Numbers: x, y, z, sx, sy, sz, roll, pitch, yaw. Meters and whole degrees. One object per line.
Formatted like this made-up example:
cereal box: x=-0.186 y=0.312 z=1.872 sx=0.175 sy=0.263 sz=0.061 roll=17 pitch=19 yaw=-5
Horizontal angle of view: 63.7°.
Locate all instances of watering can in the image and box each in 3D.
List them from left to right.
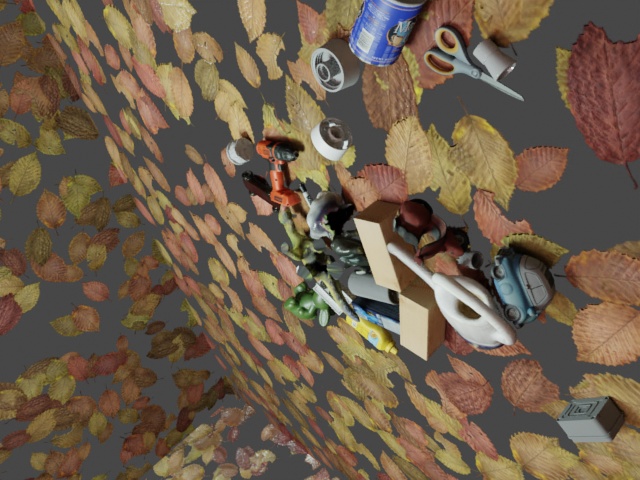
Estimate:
watering can: x=0.305 y=0.130 z=1.165 sx=0.353 sy=0.104 sz=0.220 roll=40 pitch=-6 yaw=43

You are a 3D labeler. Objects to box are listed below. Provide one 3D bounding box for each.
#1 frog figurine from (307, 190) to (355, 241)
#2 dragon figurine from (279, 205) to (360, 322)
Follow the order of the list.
frog figurine: x=0.004 y=-0.072 z=1.429 sx=0.123 sy=0.136 sz=0.161 roll=4 pitch=12 yaw=-34
dragon figurine: x=-0.011 y=0.061 z=1.582 sx=0.122 sy=0.408 sz=0.244 roll=-33 pitch=9 yaw=3
